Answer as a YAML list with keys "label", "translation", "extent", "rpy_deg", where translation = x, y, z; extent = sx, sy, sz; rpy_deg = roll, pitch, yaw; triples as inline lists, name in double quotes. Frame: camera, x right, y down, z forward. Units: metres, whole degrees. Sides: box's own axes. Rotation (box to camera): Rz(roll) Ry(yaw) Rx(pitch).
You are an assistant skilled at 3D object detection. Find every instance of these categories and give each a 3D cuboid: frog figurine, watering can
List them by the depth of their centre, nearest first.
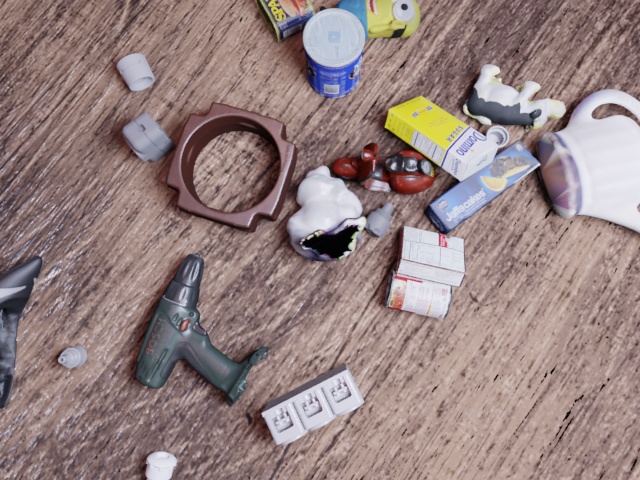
- label: "watering can"
  translation: [0.503, -0.089, 0.881]
  extent: [0.224, 0.103, 0.350]
  rpy_deg: [-13, 81, -1]
- label: "frog figurine"
  translation: [0.003, -0.045, 0.901]
  extent: [0.137, 0.120, 0.163]
  rpy_deg: [-31, 46, 5]
